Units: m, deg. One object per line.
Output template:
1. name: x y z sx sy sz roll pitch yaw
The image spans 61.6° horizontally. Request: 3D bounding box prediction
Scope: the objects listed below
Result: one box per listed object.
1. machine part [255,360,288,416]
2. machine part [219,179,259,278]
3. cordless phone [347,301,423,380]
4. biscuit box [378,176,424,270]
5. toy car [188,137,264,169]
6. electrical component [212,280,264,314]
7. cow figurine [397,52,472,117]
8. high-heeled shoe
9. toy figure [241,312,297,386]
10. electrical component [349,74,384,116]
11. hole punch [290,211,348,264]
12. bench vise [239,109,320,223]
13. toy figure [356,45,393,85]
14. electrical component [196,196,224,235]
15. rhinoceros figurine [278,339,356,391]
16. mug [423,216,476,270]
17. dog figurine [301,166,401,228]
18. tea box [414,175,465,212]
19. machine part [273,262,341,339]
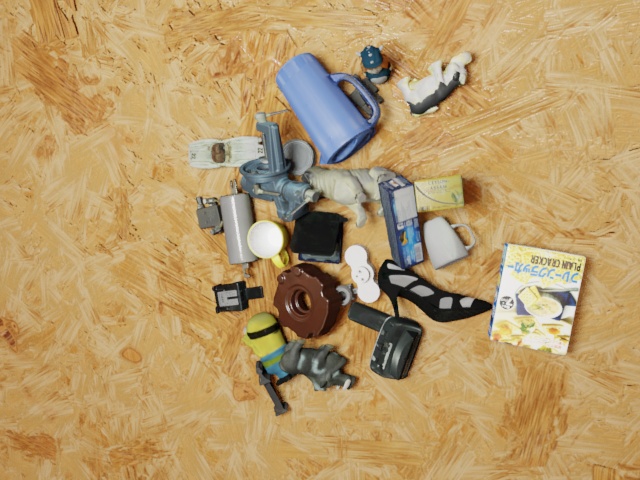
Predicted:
1. machine part: -0.124 0.367 1.334 0.039 0.084 0.138 -27 96 -10
2. machine part: -0.197 -0.027 1.316 0.079 0.079 0.243 -8 93 15
3. cordless phone: 0.135 0.234 1.261 0.184 0.088 0.146 22 101 23
4. biscuit box: 0.180 -0.036 1.175 0.059 0.063 0.202 -20 121 -11
5. toy car: -0.229 -0.213 1.320 0.202 0.056 0.073 -1 94 15
6. electrical component: -0.205 0.141 1.346 0.119 0.048 0.074 -4 94 16
7. cow figurine: 0.264 -0.341 1.178 0.167 0.068 0.098 -23 94 18
8. high-heeled shoe: 0.258 0.108 1.229 0.249 0.086 0.145 -1 62 -3
9. toy figure: -0.115 0.261 1.315 0.089 0.082 0.180 -34 83 16
10. electrical component: 0.100 -0.337 1.244 0.094 0.021 0.063 46 104 6
11. hole punch: -0.003 -0.004 1.273 0.142 0.092 0.116 4 66 17
12. bench vise: -0.101 -0.164 1.205 0.224 0.129 0.240 25 131 45
13. toy figure: 0.122 -0.379 1.167 0.064 0.154 0.058 -38 82 13
14. electrical component: -0.275 -0.062 1.349 0.078 0.045 0.102 -6 93 13
15. rhinoceros figurine: -0.002 0.298 1.269 0.190 0.073 0.112 22 70 -15
16. mug: 0.282 -0.002 1.194 0.109 0.080 0.107 -29 78 20
17. dog figurine: 0.071 -0.137 1.240 0.191 0.172 0.121 38 138 35
18. tea box: 0.257 -0.099 1.146 0.098 0.169 0.068 -6 94 13
19. machine part: -0.034 0.144 1.266 0.180 0.056 0.179 7 101 37
